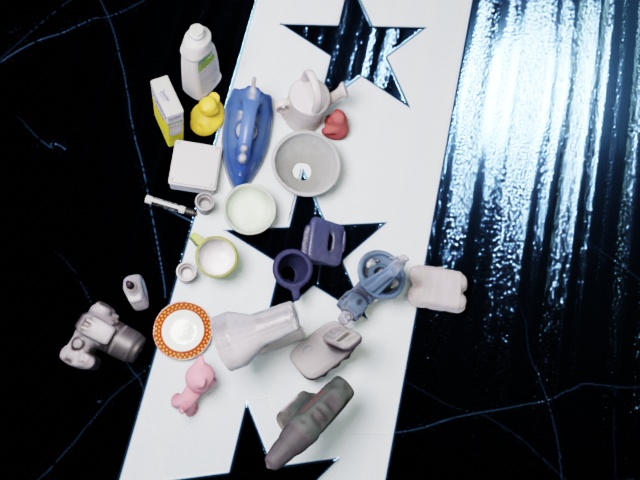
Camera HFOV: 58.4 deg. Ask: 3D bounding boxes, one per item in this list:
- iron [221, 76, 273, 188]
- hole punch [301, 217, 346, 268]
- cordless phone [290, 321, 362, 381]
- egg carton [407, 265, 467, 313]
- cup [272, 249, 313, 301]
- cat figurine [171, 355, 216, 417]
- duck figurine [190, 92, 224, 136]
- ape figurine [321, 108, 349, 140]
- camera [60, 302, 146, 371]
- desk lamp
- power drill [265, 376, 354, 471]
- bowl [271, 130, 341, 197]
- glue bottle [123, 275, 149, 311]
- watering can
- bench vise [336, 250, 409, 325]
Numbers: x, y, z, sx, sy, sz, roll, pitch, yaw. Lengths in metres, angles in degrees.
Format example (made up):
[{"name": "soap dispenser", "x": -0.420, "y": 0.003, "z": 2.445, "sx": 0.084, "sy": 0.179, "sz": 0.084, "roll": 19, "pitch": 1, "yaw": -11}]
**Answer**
[{"name": "iron", "x": -0.172, "y": -0.247, "z": 1.342, "sx": 0.119, "sy": 0.141, "sz": 0.258, "roll": 7, "pitch": 77, "yaw": -9}, {"name": "hole punch", "x": 0.012, "y": 0.005, "z": 1.352, "sx": 0.101, "sy": 0.091, "sz": 0.109, "roll": 9, "pitch": 77, "yaw": -9}, {"name": "cordless phone", "x": 0.018, "y": 0.243, "z": 1.255, "sx": 0.148, "sy": 0.185, "sz": 0.094, "roll": -39, "pitch": 87, "yaw": -16}, {"name": "egg carton", "x": 0.285, "y": 0.119, "z": 1.393, "sx": 0.150, "sy": 0.069, "sz": 0.107, "roll": 9, "pitch": 77, "yaw": -9}, {"name": "cup", "x": -0.066, "y": 0.086, "z": 1.318, "sx": 0.092, "sy": 0.095, "sz": 0.118, "roll": -7, "pitch": 80, "yaw": -12}, {"name": "cat figurine", "x": -0.266, "y": 0.313, "z": 1.220, "sx": 0.067, "sy": 0.117, "sz": 0.128, "roll": 30, "pitch": 75, "yaw": -3}, {"name": "duck figurine", "x": -0.269, "y": -0.305, "z": 1.364, "sx": 0.077, "sy": 0.086, "sz": 0.105, "roll": 27, "pitch": 75, "yaw": -4}, {"name": "ape figurine", "x": 0.040, "y": -0.291, "z": 1.418, "sx": 0.078, "sy": 0.092, "sz": 0.076, "roll": -37, "pitch": 87, "yaw": -16}, {"name": "camera", "x": -0.452, "y": 0.219, "z": 1.212, "sx": 0.137, "sy": 0.100, "sz": 0.143, "roll": 29, "pitch": 75, "yaw": -4}, {"name": "desk lamp", "x": -0.128, "y": 0.193, "z": 1.222, "sx": 0.203, "sy": 0.213, "sz": 0.118, "roll": -19, "pitch": 82, "yaw": -14}, {"name": "power drill", "x": -0.032, "y": 0.380, "z": 1.205, "sx": 0.230, "sy": 0.208, "sz": 0.075, "roll": -42, "pitch": 88, "yaw": -16}, {"name": "bowl", "x": -0.037, "y": -0.177, "z": 1.388, "sx": 0.167, "sy": 0.074, "sz": 0.167, "roll": 2, "pitch": 78, "yaw": -10}, {"name": "glue bottle", "x": -0.392, "y": 0.105, "z": 1.210, "sx": 0.037, "sy": 0.173, "sz": 0.078, "roll": -17, "pitch": 82, "yaw": -13}, {"name": "watering can", "x": -0.020, "y": -0.340, "z": 1.364, "sx": 0.173, "sy": 0.194, "sz": 0.101, "roll": -36, "pitch": 87, "yaw": -16}, {"name": "bench vise", "x": 0.131, "y": 0.109, "z": 1.287, "sx": 0.121, "sy": 0.219, "sz": 0.207, "roll": 24, "pitch": 75, "yaw": -5}]
